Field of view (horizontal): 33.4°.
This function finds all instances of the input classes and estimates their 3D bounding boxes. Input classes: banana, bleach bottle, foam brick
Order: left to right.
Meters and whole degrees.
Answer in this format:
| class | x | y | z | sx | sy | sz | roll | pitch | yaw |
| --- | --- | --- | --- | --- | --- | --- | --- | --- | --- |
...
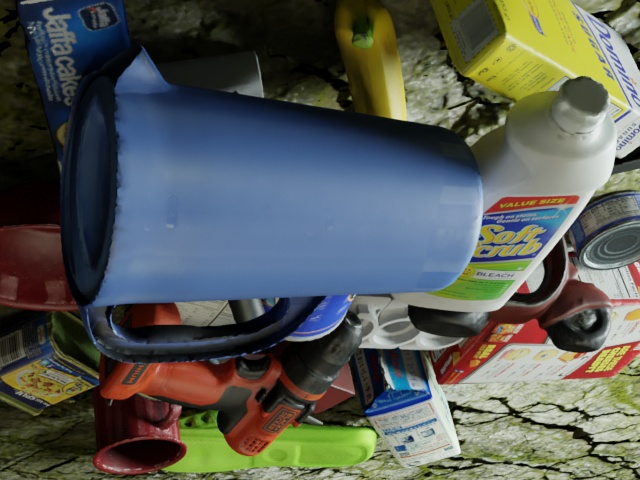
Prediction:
| class | x | y | z | sx | sy | sz | roll | pitch | yaw |
| --- | --- | --- | --- | --- | --- | --- | --- | --- | --- |
| foam brick | -0.007 | 0.123 | 1.047 | 0.051 | 0.078 | 0.052 | -31 | 144 | 25 |
| banana | 0.033 | -0.107 | 0.710 | 0.037 | 0.069 | 0.197 | 3 | 158 | 13 |
| bleach bottle | 0.121 | -0.029 | 0.716 | 0.102 | 0.068 | 0.251 | 8 | 153 | -8 |

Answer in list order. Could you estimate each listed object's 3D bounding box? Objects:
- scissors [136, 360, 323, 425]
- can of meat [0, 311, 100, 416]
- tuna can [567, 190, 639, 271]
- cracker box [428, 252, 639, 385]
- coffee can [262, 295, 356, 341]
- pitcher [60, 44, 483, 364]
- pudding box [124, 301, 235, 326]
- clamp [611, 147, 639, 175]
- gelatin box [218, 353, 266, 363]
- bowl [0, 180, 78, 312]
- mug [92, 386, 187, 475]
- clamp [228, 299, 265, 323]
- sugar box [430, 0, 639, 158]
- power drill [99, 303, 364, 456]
| class | x | y | z | sx | sy | sz | roll | pitch | yaw |
| --- | --- | --- | --- | --- | --- | --- | --- | --- | --- |
| scissors | -0.095 | 0.147 | 0.998 | 0.096 | 0.016 | 0.201 | -29 | 131 | 26 |
| can of meat | -0.247 | 0.108 | 0.960 | 0.084 | 0.057 | 0.102 | -23 | 147 | 13 |
| tuna can | 0.273 | -0.007 | 0.981 | 0.086 | 0.034 | 0.086 | -9 | 148 | -6 |
| cracker box | 0.234 | 0.078 | 1.068 | 0.213 | 0.072 | 0.164 | -1 | 147 | -20 |
| coffee can | -0.005 | 0.001 | 0.831 | 0.102 | 0.103 | 0.140 | 0 | 146 | -20 |
| pitcher | -0.030 | -0.014 | 0.646 | 0.242 | 0.145 | 0.149 | 3 | 154 | -26 |
| pudding box | -0.109 | 0.060 | 0.949 | 0.089 | 0.039 | 0.114 | 16 | 137 | -34 |
| clamp | 0.287 | -0.080 | 0.868 | 0.209 | 0.036 | 0.165 | 12 | 141 | -35 |
| gelatin box | -0.084 | 0.139 | 1.080 | 0.089 | 0.030 | 0.073 | 6 | 151 | -23 |
| bowl | -0.197 | 0.000 | 0.792 | 0.162 | 0.055 | 0.162 | -2 | 156 | -1 |
| mug | -0.177 | 0.174 | 1.063 | 0.093 | 0.081 | 0.117 | 15 | 139 | -37 |
| clamp | -0.087 | -0.006 | 0.791 | 0.120 | 0.039 | 0.171 | 20 | 129 | 14 |
| sugar box | 0.149 | -0.124 | 0.699 | 0.175 | 0.093 | 0.048 | 15 | 138 | -38 |
| power drill | -0.078 | 0.104 | 0.907 | 0.187 | 0.057 | 0.185 | 24 | 122 | -27 |
